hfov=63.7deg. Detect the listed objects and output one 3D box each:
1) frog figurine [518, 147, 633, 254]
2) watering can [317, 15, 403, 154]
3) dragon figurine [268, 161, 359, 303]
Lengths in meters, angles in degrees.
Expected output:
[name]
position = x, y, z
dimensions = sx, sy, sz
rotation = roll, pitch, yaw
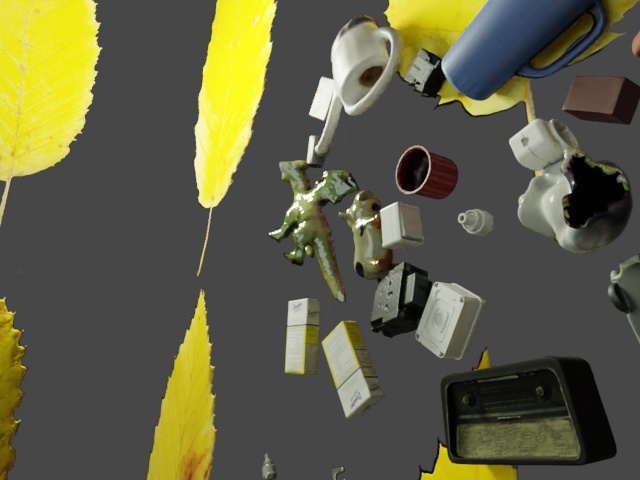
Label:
[frog figurine]
position = 0.351, -0.045, 0.722
dimensions = 0.157, 0.123, 0.139
rotation = 84, 175, -72
[watering can]
position = 0.072, -0.380, 1.229
dimensions = 0.341, 0.103, 0.229
rotation = -43, 45, 42
[dragon figurine]
position = 0.004, -0.063, 1.247
dimensions = 0.417, 0.121, 0.240
rotation = 46, 111, 39
